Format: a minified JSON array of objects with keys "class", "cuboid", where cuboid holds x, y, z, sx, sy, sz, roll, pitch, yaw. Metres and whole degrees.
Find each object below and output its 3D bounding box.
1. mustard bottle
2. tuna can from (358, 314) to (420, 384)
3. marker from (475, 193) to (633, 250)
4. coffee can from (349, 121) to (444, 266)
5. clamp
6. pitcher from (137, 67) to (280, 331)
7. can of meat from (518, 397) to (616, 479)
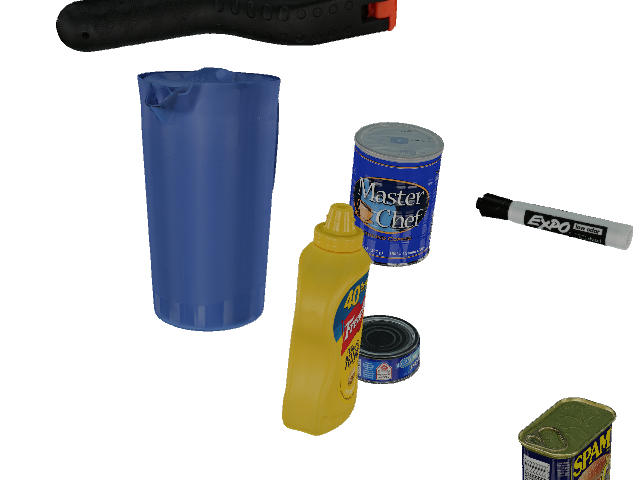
[{"class":"mustard bottle","cuboid":[0.008,0.061,0.900,0.058,0.192,0.096,13,22,19]},{"class":"tuna can","cuboid":[0.064,0.115,1.142,0.086,0.034,0.086,0,29,0]},{"class":"marker","cuboid":[0.175,-0.016,0.812,0.121,0.020,0.020,15,7,28]},{"class":"coffee can","cuboid":[0.085,-0.055,1.252,0.103,0.140,0.103,3,28,-2]},{"class":"clamp","cuboid":[-0.049,-0.123,0.551,0.171,0.039,0.120,7,41,12]},{"class":"pitcher","cuboid":[-0.101,-0.044,1.030,0.149,0.243,0.145,-2,14,-15]},{"class":"can of meat","cuboid":[0.224,0.204,0.969,0.058,0.084,0.101,14,26,39]}]
